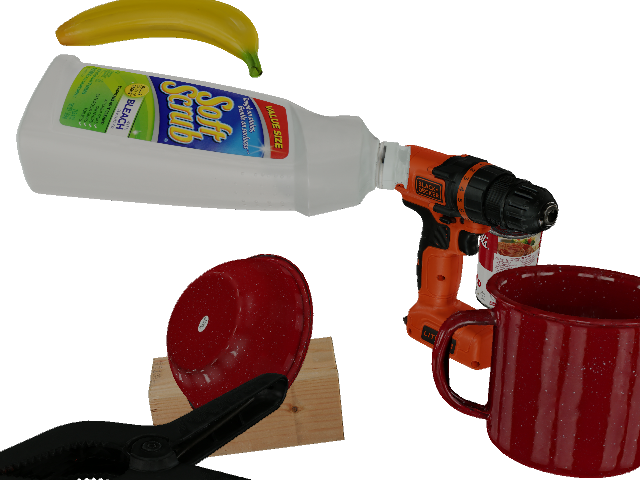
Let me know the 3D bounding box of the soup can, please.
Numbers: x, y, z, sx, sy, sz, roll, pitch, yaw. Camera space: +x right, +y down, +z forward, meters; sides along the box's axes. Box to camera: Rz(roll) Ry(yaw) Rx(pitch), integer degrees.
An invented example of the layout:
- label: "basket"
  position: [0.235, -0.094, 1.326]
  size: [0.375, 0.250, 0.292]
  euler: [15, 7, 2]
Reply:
- label: "soup can"
  position: [0.209, 0.021, 1.185]
  size: [0.068, 0.102, 0.068]
  euler: [0, 32, 0]

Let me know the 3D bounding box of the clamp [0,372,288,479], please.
- label: "clamp"
  position: [-0.089, 0.122, 0.586]
  size: [0.209, 0.036, 0.165]
  euler: [-1, 21, -12]

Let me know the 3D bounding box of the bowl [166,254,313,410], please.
- label: "bowl"
  position: [-0.083, 0.079, 0.927]
  size: [0.162, 0.162, 0.055]
  euler: [0, -21, 45]

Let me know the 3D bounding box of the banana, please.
- label: "banana"
  position: [-0.135, -0.188, 0.940]
  size: [0.198, 0.037, 0.069]
  euler: [10, 47, 16]

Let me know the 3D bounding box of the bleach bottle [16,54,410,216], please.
- label: "bleach bottle"
  position: [-0.065, -0.066, 0.711]
  size: [0.251, 0.102, 0.068]
  euler: [6, -44, 7]

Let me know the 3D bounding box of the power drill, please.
- label: "power drill"
  position: [0.134, 0.016, 0.952]
  size: [0.057, 0.188, 0.185]
  euler: [-18, 27, -32]

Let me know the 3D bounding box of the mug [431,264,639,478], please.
- label: "mug"
  position: [0.113, 0.063, 0.523]
  size: [0.117, 0.081, 0.093]
  euler: [2, 14, -2]

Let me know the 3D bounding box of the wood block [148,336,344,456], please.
- label: "wood block"
  position: [-0.082, 0.179, 1.202]
  size: [0.206, 0.091, 0.090]
  euler: [-6, 23, -2]
